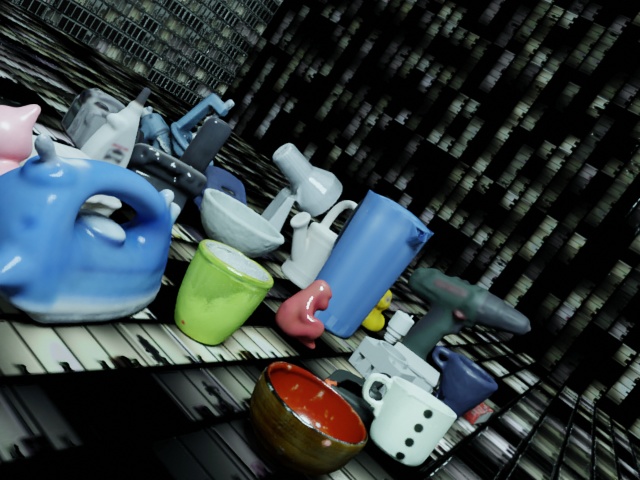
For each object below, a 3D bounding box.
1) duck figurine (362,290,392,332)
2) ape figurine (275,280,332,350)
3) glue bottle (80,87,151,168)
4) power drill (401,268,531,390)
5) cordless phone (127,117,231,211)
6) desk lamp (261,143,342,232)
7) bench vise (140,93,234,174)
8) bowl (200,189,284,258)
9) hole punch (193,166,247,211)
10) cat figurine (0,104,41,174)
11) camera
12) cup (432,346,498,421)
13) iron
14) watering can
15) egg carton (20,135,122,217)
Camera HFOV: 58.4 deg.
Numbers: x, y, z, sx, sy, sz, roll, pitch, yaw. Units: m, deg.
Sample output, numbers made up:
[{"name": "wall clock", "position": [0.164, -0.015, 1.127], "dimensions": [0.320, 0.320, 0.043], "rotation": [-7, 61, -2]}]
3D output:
[{"name": "duck figurine", "position": [0.116, 0.135, 1.190], "dimensions": [0.077, 0.086, 0.105], "rotation": [35, 8, 5]}, {"name": "ape figurine", "position": [-0.016, 0.100, 0.837], "dimensions": [0.076, 0.092, 0.078], "rotation": [33, 8, -10]}, {"name": "glue bottle", "position": [-0.306, -0.158, 0.869], "dimensions": [0.037, 0.173, 0.078], "rotation": [38, 8, 20]}, {"name": "power drill", "position": [0.236, 0.166, 1.059], "dimensions": [0.229, 0.208, 0.076], "rotation": [39, 9, 26]}, {"name": "cordless phone", "position": [-0.257, -0.159, 1.034], "dimensions": [0.148, 0.185, 0.094], "rotation": [29, 10, -38]}, {"name": "desk lamp", "position": [-0.079, -0.106, 1.345], "dimensions": [0.204, 0.213, 0.117], "rotation": [30, 9, -30]}, {"name": "bench vise", "position": [-0.293, -0.237, 1.217], "dimensions": [0.207, 0.219, 0.121], "rotation": [34, 8, -7]}, {"name": "bowl", "position": [-0.152, -0.017, 1.029], "dimensions": [0.167, 0.074, 0.167], "rotation": [34, 8, -5]}, {"name": "hole punch", "position": [-0.200, -0.088, 1.189], "dimensions": [0.109, 0.091, 0.100], "rotation": [28, 11, -41]}, {"name": "cat figurine", "position": [-0.322, -0.087, 0.591], "dimensions": [0.127, 0.117, 0.067], "rotation": [38, 8, 19]}, {"name": "camera", "position": [-0.396, -0.213, 1.087], "dimensions": [0.137, 0.101, 0.142], "rotation": [27, 11, -45]}, {"name": "cup", "position": [0.222, 0.243, 0.957], "dimensions": [0.117, 0.095, 0.092], "rotation": [37, 8, 15]}, {"name": "iron", "position": [-0.204, -0.011, 0.542], "dimensions": [0.118, 0.141, 0.259], "rotation": [38, 9, 20]}, {"name": "watering can", "position": [0.012, 0.005, 1.135], "dimensions": [0.100, 0.194, 0.173], "rotation": [39, 9, 30]}, {"name": "egg carton", "position": [-0.318, -0.072, 0.695], "dimensions": [0.107, 0.069, 0.151], "rotation": [38, 8, 19]}]
